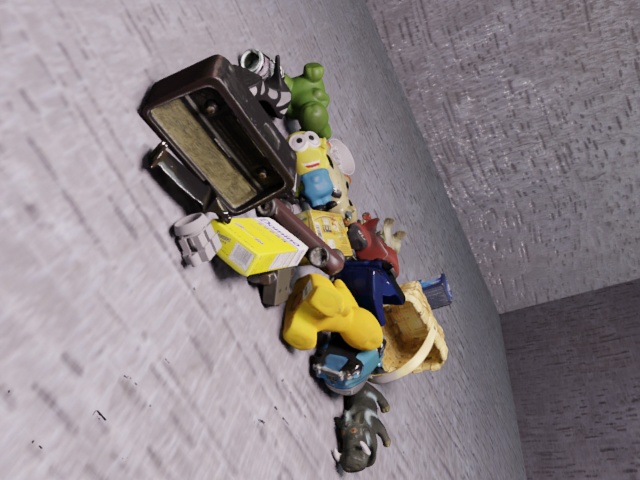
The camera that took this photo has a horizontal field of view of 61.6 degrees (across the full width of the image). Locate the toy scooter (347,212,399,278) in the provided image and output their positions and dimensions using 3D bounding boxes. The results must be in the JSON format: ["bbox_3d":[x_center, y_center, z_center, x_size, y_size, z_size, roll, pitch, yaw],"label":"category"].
[{"bbox_3d":[0.124,0.010,1.237,0.183,0.075,0.135,51,30,-27],"label":"toy scooter"}]

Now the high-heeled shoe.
[{"bbox_3d":[-0.132,-0.262,1.036,0.249,0.086,0.145,-46,153,-44],"label":"high-heeled shoe"}]

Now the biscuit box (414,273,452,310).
[{"bbox_3d":[0.212,0.143,1.284,0.062,0.203,0.059,65,21,-17],"label":"biscuit box"}]

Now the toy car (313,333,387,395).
[{"bbox_3d":[0.055,0.230,0.987,0.161,0.109,0.102,-37,131,-57],"label":"toy car"}]

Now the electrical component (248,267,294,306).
[{"bbox_3d":[-0.077,0.065,0.889,0.102,0.045,0.078,-27,125,-66],"label":"electrical component"}]

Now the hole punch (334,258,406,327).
[{"bbox_3d":[0.084,0.101,1.023,0.092,0.142,0.115,-43,114,-32],"label":"hole punch"}]

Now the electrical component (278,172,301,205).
[{"bbox_3d":[-0.075,-0.128,1.043,0.074,0.048,0.119,47,31,-46],"label":"electrical component"}]

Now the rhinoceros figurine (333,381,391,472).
[{"bbox_3d":[0.076,0.338,0.980,0.112,0.073,0.190,61,23,-25],"label":"rhinoceros figurine"}]

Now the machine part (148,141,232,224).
[{"bbox_3d":[-0.180,-0.079,0.745,0.138,0.039,0.084,45,7,-38],"label":"machine part"}]

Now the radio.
[{"bbox_3d":[-0.138,-0.149,0.800,0.229,0.131,0.073,52,27,-39],"label":"radio"}]

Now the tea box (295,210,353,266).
[{"bbox_3d":[-0.002,-0.003,1.083,0.169,0.068,0.098,7,66,-67],"label":"tea box"}]

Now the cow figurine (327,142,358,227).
[{"bbox_3d":[0.028,-0.112,1.223,0.194,0.085,0.127,58,26,-22],"label":"cow figurine"}]

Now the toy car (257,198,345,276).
[{"bbox_3d":[-0.038,-0.011,0.956,0.202,0.053,0.089,42,14,18],"label":"toy car"}]

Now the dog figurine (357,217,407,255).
[{"bbox_3d":[0.149,0.058,1.379,0.172,0.121,0.190,38,52,-48],"label":"dog figurine"}]

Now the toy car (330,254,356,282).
[{"bbox_3d":[0.053,0.094,1.153,0.073,0.056,0.202,55,25,-19],"label":"toy car"}]

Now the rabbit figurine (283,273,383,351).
[{"bbox_3d":[0.027,0.138,0.940,0.173,0.122,0.162,27,8,-12],"label":"rabbit figurine"}]

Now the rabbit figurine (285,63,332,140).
[{"bbox_3d":[-0.031,-0.284,1.190,0.170,0.121,0.158,-107,-175,-47],"label":"rabbit figurine"}]

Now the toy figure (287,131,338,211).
[{"bbox_3d":[-0.024,-0.141,1.123,0.082,0.089,0.180,-16,86,-43],"label":"toy figure"}]
